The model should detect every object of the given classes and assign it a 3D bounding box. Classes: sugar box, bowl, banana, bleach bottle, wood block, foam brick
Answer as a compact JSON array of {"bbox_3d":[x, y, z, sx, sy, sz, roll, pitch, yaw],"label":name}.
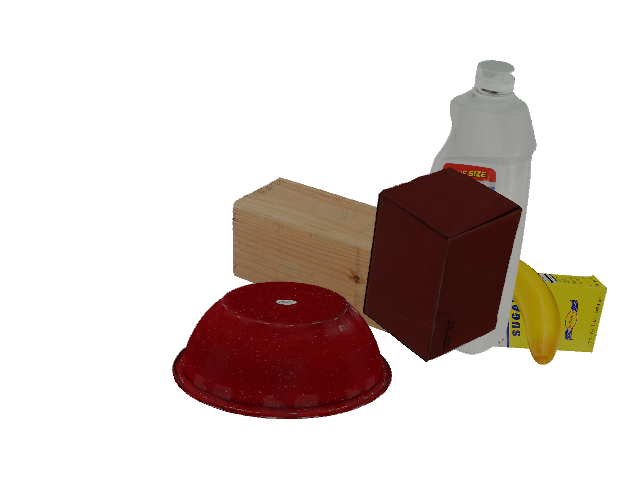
[{"bbox_3d":[0.262,0.088,1.339,0.176,0.093,0.048,3,19,-12],"label":"sugar box"},{"bbox_3d":[-0.026,0.070,0.776,0.162,0.055,0.162,2,17,-1],"label":"bowl"},{"bbox_3d":[0.203,0.059,1.109,0.069,0.037,0.198,-33,37,-5],"label":"banana"},{"bbox_3d":[0.125,-0.031,0.903,0.103,0.251,0.067,27,37,35],"label":"bleach bottle"},{"bbox_3d":[0.017,0.013,1.106,0.206,0.091,0.090,19,31,29],"label":"wood block"},{"bbox_3d":[0.060,0.011,0.541,0.052,0.078,0.051,-20,42,-34],"label":"foam brick"}]
